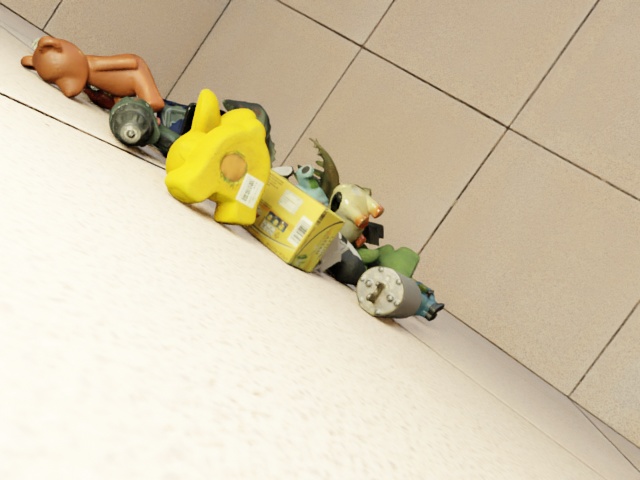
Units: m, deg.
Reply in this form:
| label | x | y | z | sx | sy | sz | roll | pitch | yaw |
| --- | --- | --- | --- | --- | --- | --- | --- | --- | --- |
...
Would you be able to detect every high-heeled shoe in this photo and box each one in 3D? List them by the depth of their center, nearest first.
| label | x | y | z | sx | sy | sz | roll | pitch | yaw |
| --- | --- | --- | --- | --- | --- | --- | --- | --- | --- |
| high-heeled shoe | -0.002 | -0.003 | 1.012 | 0.145 | 0.086 | 0.249 | 34 | 9 | -36 |

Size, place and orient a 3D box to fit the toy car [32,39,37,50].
| label | x | y | z | sx | sy | sz | roll | pitch | yaw |
| --- | --- | --- | --- | --- | --- | --- | --- | --- | --- |
| toy car | -0.554 | -0.387 | 1.219 | 0.201 | 0.056 | 0.073 | 33 | 10 | -13 |

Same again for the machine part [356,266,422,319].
| label | x | y | z | sx | sy | sz | roll | pitch | yaw |
| --- | --- | --- | --- | --- | --- | --- | --- | --- | --- |
| machine part | 0.117 | 0.089 | 0.879 | 0.079 | 0.079 | 0.243 | 36 | 4 | 22 |

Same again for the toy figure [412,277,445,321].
| label | x | y | z | sx | sy | sz | roll | pitch | yaw |
| --- | --- | --- | --- | --- | --- | --- | --- | --- | --- |
| toy figure | 0.209 | 0.122 | 1.294 | 0.180 | 0.082 | 0.089 | 39 | 3 | 27 |

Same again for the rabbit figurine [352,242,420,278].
| label | x | y | z | sx | sy | sz | roll | pitch | yaw |
| --- | --- | --- | --- | --- | --- | --- | --- | --- | --- |
| rabbit figurine | 0.104 | 0.058 | 1.114 | 0.170 | 0.121 | 0.159 | 24 | 11 | 13 |

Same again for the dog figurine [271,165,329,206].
| label | x | y | z | sx | sy | sz | roll | pitch | yaw |
| --- | --- | --- | --- | --- | --- | --- | --- | --- | --- |
| dog figurine | -0.033 | -0.056 | 1.201 | 0.192 | 0.108 | 0.219 | 2 | -36 | 34 |

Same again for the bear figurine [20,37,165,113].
| label | x | y | z | sx | sy | sz | roll | pitch | yaw |
| --- | --- | --- | --- | --- | --- | --- | --- | --- | --- |
| bear figurine | -0.384 | -0.268 | 0.910 | 0.196 | 0.120 | 0.132 | -16 | 90 | -53 |

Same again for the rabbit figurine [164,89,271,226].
| label | x | y | z | sx | sy | sz | roll | pitch | yaw |
| --- | --- | --- | --- | --- | --- | --- | --- | --- | --- |
| rabbit figurine | -0.150 | -0.110 | 0.703 | 0.122 | 0.162 | 0.173 | 17 | -4 | -38 |

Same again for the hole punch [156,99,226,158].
| label | x | y | z | sx | sy | sz | roll | pitch | yaw |
| --- | --- | --- | --- | --- | --- | --- | --- | --- | --- |
| hole punch | -0.250 | -0.204 | 1.018 | 0.092 | 0.115 | 0.142 | 22 | 11 | 25 |

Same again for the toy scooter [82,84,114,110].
| label | x | y | z | sx | sy | sz | roll | pitch | yaw |
| --- | --- | --- | --- | --- | --- | --- | --- | --- | --- |
| toy scooter | -0.462 | -0.324 | 1.065 | 0.184 | 0.075 | 0.135 | 33 | 4 | 25 |

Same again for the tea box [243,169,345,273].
| label | x | y | z | sx | sy | sz | roll | pitch | yaw |
| --- | --- | --- | --- | --- | --- | --- | --- | --- | --- |
| tea box | -0.058 | -0.038 | 0.805 | 0.170 | 0.098 | 0.068 | 39 | 6 | 35 |

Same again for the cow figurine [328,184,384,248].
| label | x | y | z | sx | sy | sz | roll | pitch | yaw |
| --- | --- | --- | --- | --- | --- | --- | --- | --- | --- |
| cow figurine | 0.033 | -0.036 | 1.040 | 0.127 | 0.085 | 0.194 | 53 | -33 | 18 |

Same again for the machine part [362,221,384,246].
| label | x | y | z | sx | sy | sz | roll | pitch | yaw |
| --- | --- | --- | --- | --- | --- | --- | --- | --- | --- |
| machine part | 0.099 | -0.020 | 1.123 | 0.084 | 0.039 | 0.139 | 19 | 9 | -2 |

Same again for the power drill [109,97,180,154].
| label | x | y | z | sx | sy | sz | roll | pitch | yaw |
| --- | --- | --- | --- | --- | --- | --- | --- | --- | --- |
| power drill | -0.237 | -0.147 | 0.852 | 0.207 | 0.086 | 0.232 | 24 | 11 | -34 |

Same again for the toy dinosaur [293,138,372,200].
| label | x | y | z | sx | sy | sz | roll | pitch | yaw |
| --- | --- | --- | --- | --- | --- | --- | --- | --- | --- |
| toy dinosaur | 0.015 | -0.096 | 1.297 | 0.199 | 0.105 | 0.471 | 20 | -25 | 2 |

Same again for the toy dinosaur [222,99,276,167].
| label | x | y | z | sx | sy | sz | roll | pitch | yaw |
| --- | --- | --- | --- | --- | --- | --- | --- | --- | --- |
| toy dinosaur | -0.168 | -0.239 | 1.240 | 0.131 | 0.192 | 0.404 | 23 | -28 | -1 |
